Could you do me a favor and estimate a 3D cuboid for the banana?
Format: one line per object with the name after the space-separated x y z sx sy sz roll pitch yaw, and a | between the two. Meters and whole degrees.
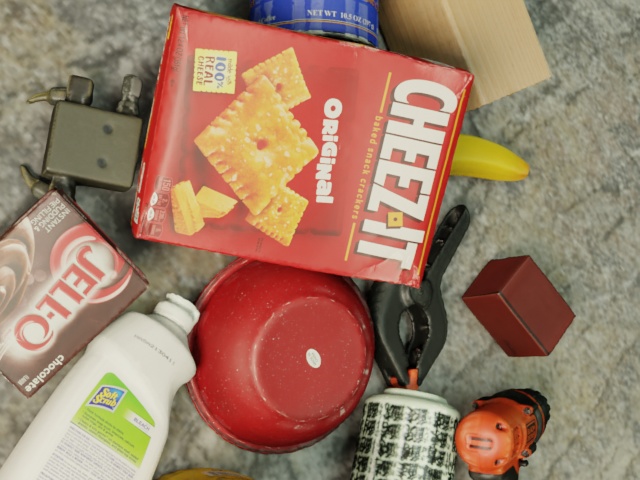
0.104 -0.062 0.909 0.197 0.037 0.070 -18 69 -45 | banana

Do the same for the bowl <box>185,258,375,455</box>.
-0.018 0.086 0.799 0.161 0.055 0.162 -1 92 -26 | bowl

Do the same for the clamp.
0.081 0.039 0.892 0.120 0.039 0.171 -2 87 -26 | clamp

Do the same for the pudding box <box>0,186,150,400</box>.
-0.184 0.034 0.708 0.113 0.039 0.090 -43 107 -2 | pudding box

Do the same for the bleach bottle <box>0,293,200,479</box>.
-0.150 0.149 0.722 0.102 0.068 0.250 41 62 -21 | bleach bottle

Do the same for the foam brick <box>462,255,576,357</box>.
0.174 0.059 0.938 0.078 0.053 0.051 50 62 -17 | foam brick

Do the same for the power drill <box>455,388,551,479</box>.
0.150 0.217 0.873 0.184 0.057 0.187 1 90 -65 | power drill

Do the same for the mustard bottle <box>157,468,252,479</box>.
-0.038 0.186 0.707 0.096 0.192 0.058 13 76 -29 | mustard bottle

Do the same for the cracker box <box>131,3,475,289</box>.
-0.015 -0.065 0.762 0.213 0.072 0.164 11 103 -12 | cracker box

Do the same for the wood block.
0.104 -0.212 0.911 0.090 0.090 0.206 -25 96 -32 | wood block

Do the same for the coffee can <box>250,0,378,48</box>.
-0.004 -0.211 0.837 0.102 0.103 0.140 5 81 -31 | coffee can
